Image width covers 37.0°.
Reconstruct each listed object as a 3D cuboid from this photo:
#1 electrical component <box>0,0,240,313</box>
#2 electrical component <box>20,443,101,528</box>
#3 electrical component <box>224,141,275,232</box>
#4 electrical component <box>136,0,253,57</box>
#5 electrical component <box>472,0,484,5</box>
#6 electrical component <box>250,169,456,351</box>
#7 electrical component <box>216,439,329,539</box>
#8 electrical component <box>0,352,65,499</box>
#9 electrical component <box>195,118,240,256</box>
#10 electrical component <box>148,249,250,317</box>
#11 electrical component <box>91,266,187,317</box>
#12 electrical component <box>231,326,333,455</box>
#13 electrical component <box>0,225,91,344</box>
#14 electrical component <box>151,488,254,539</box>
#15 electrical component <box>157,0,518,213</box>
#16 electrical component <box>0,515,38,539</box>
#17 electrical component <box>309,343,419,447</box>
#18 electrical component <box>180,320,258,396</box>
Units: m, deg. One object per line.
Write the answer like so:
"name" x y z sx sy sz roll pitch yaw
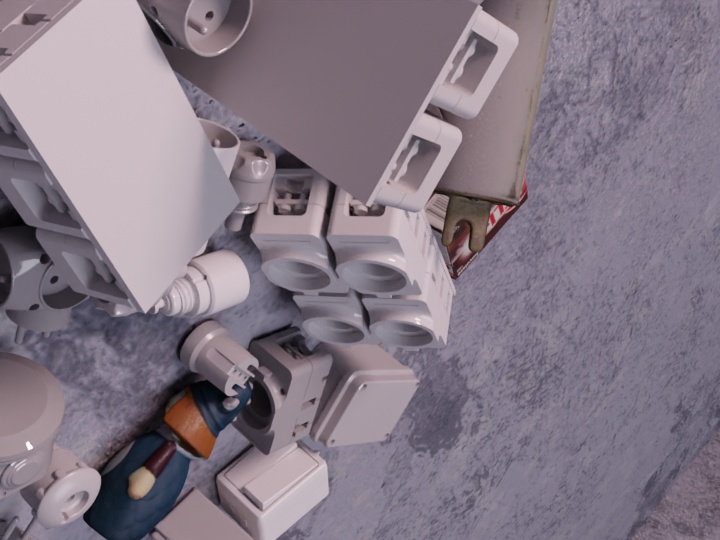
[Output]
"electrical component" -0.137 -0.065 0.547 0.089 0.062 0.150 -54 139 -30
"electrical component" -0.205 0.135 0.708 0.048 0.062 0.048 -36 147 -28
"electrical component" -0.078 -0.053 0.716 0.035 0.035 0.061 -20 140 -45
"electrical component" -0.102 -0.151 0.531 0.044 0.077 0.079 -50 150 -6
"electrical component" 0.041 -0.210 0.694 0.078 0.057 0.113 -45 150 -14
"electrical component" 0.000 0.000 0.798 0.186 0.105 0.060 61 34 -59
"electrical component" -0.072 0.185 0.956 0.096 0.062 0.061 -36 147 -28
"electrical component" -0.216 0.091 0.629 0.080 0.080 0.051 -25 146 -41
"electrical component" -0.118 -0.049 0.654 0.079 0.043 0.077 -12 131 -50
"electrical component" -0.112 0.013 0.734 0.078 0.040 0.040 -22 139 -43
"electrical component" -0.139 0.003 0.682 0.062 0.043 0.043 -19 136 -48
"electrical component" -0.068 0.100 0.881 0.056 0.050 0.089 -19 136 -46
"electrical component" -0.183 0.009 0.622 0.077 0.044 0.079 -14 133 -49
"electrical component" -0.116 0.258 0.926 0.056 0.109 0.108 -43 150 -23
"electrical component" -0.021 -0.121 0.567 0.060 0.186 0.105 9 114 -58
"electrical component" -0.248 0.200 0.737 0.079 0.043 0.077 -57 151 7
"electrical component" -0.006 0.114 0.980 0.113 0.057 0.078 8 115 -58
"electrical component" -0.103 0.066 0.795 0.040 0.046 0.040 -41 152 -27
